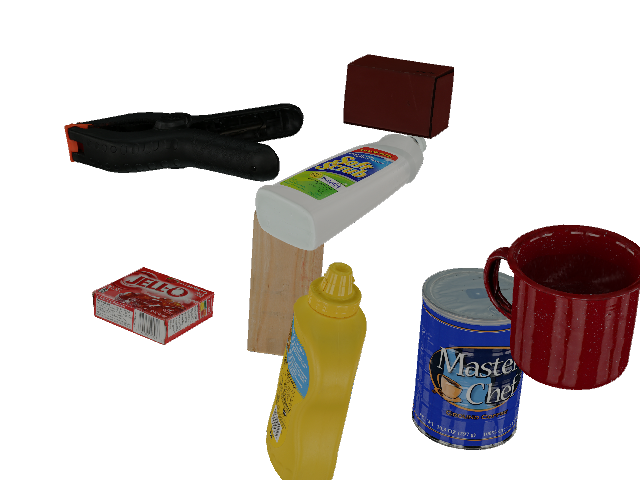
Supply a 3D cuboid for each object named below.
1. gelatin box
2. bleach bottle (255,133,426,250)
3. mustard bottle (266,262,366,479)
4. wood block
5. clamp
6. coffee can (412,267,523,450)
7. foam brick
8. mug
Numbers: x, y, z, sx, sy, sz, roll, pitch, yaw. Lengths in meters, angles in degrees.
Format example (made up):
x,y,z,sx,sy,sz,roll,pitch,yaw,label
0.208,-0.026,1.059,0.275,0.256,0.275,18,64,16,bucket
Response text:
x,y,z,sx,sy,sz,roll,pitch,yaw,label
-0.156,0.059,0.999,0.089,0.030,0.073,18,27,28,gelatin box
0.040,-0.077,1.343,0.103,0.068,0.250,26,43,34,bleach bottle
-0.002,0.101,0.861,0.058,0.192,0.096,4,31,-13,mustard bottle
-0.048,0.050,1.499,0.090,0.206,0.090,7,22,6,wood block
-0.095,-0.075,0.770,0.172,0.039,0.120,6,19,15,clamp
0.142,0.110,1.008,0.103,0.140,0.103,2,25,-1,coffee can
0.064,-0.119,0.874,0.078,0.051,0.052,13,22,21,foam brick
0.162,0.043,0.731,0.117,0.081,0.093,21,38,34,mug
